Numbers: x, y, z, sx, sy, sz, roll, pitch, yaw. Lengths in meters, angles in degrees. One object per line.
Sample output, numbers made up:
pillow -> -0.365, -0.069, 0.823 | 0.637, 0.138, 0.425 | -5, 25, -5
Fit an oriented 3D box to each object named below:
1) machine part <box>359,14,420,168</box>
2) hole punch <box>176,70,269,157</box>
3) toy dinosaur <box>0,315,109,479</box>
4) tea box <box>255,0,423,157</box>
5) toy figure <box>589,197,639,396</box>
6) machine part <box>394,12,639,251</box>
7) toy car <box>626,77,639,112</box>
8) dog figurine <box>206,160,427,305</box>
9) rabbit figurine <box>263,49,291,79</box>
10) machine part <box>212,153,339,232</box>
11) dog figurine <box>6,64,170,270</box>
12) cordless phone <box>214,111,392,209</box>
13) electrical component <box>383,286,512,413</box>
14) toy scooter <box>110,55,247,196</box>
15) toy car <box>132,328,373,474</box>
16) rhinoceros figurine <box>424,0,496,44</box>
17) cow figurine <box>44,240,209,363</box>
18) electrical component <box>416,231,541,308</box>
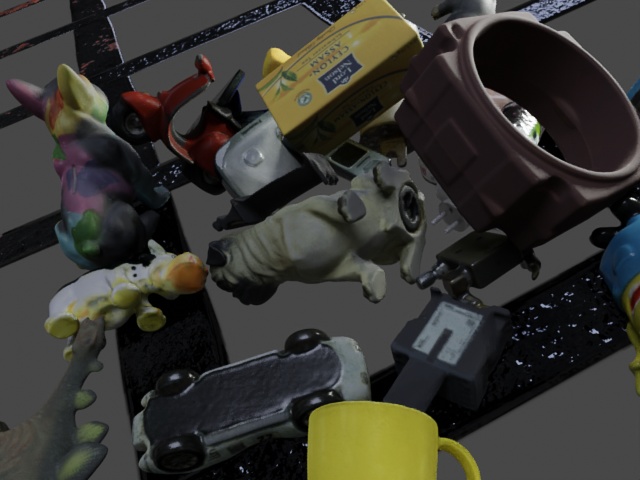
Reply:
machine part -> 0.089, -0.194, 0.682 | 0.079, 0.079, 0.243 | -5, 65, 16
hole punch -> -0.131, -0.164, 0.780 | 0.116, 0.092, 0.142 | -29, 33, 38
toy dinosaur -> -0.241, 0.251, 0.349 | 0.199, 0.104, 0.471 | 2, 50, 18
tea box -> 0.025, -0.175, 0.588 | 0.170, 0.068, 0.098 | -36, 53, 8
toy figure -> 0.269, 0.043, 0.398 | 0.089, 0.082, 0.180 | -5, 40, 9
machine part -> 0.186, -0.106, 0.484 | 0.201, 0.087, 0.201 | -21, 71, -34
toy car -> 0.385, -0.143, 0.550 | 0.162, 0.109, 0.103 | -28, 65, -27
dog figurine -> -0.003, -0.005, 0.549 | 0.191, 0.121, 0.172 | -7, 6, 39
rabbit figurine -> -0.003, -0.226, 0.770 | 0.162, 0.121, 0.173 | -13, 23, 3
machine part -> -0.045, -0.047, 0.566 | 0.139, 0.039, 0.084 | -28, -10, 33
dog figurine -> -0.289, -0.095, 0.651 | 0.109, 0.219, 0.192 | -10, 41, 15
cordless phone -> -0.020, -0.079, 0.637 | 0.184, 0.088, 0.146 | 28, 59, 35
electrical component -> 0.097, 0.098, 0.425 | 0.075, 0.047, 0.119 | 14, 51, 33
toy scooter -> -0.150, -0.145, 0.667 | 0.135, 0.183, 0.075 | -51, 39, 5
toy car -> -0.058, 0.133, 0.442 | 0.202, 0.056, 0.074 | -18, 47, 3
rhinoceros figurine -> 0.185, -0.248, 0.728 | 0.112, 0.073, 0.190 | 5, 66, 47
cow figurine -> -0.204, 0.052, 0.576 | 0.167, 0.068, 0.098 | -26, 36, -9
electrical component -> 0.149, 0.027, 0.490 | 0.102, 0.045, 0.078 | -32, 14, -19
